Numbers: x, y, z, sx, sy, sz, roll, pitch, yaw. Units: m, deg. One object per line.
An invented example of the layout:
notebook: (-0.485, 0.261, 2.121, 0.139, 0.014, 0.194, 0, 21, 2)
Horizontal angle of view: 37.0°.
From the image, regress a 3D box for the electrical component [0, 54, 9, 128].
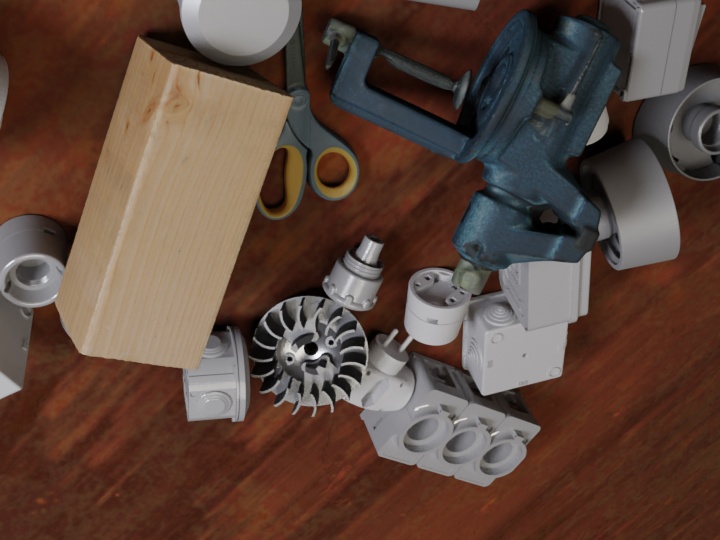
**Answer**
electrical component: (-0.263, -0.099, 0.680, 0.060, 0.108, 0.108, 22, 117, -40)

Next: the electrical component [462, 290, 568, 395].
electrical component: (0.146, 0.065, 1.010, 0.100, 0.048, 0.099, -12, 130, -12)

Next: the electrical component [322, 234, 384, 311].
electrical component: (0.000, 0.000, 0.904, 0.048, 0.048, 0.062, 13, 114, -30)

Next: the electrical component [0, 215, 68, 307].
electrical component: (-0.244, -0.005, 0.800, 0.055, 0.047, 0.055, -11, 130, -13)

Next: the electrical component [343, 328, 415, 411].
electrical component: (0.018, 0.085, 0.978, 0.077, 0.043, 0.079, 23, 116, -34)

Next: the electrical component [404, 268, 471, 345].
electrical component: (0.067, 0.033, 0.950, 0.055, 0.055, 0.047, -6, 132, -17)

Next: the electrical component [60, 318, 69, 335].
electrical component: (-0.183, 0.034, 0.857, 0.077, 0.044, 0.079, -39, 131, 12)

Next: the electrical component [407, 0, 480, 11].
electrical component: (0.044, -0.209, 0.750, 0.081, 0.043, 0.043, 8, 125, -5)

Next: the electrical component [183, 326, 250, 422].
electrical component: (-0.121, 0.088, 0.903, 0.051, 0.080, 0.080, -3, 128, -13)

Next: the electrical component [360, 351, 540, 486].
electrical component: (0.091, 0.151, 1.048, 0.150, 0.061, 0.089, 23, 116, -34)

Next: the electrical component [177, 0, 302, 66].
electrical component: (-0.083, -0.182, 0.719, 0.080, 0.051, 0.080, -11, 130, -13)

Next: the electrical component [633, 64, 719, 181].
electrical component: (0.289, -0.125, 0.919, 0.099, 0.064, 0.099, -7, 115, -16)

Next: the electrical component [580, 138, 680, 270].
electrical component: (0.220, -0.052, 0.910, 0.060, 0.108, 0.108, -17, 131, 0)

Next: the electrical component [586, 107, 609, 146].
electrical component: (0.174, -0.133, 0.864, 0.045, 0.045, 0.055, -27, 132, 0)

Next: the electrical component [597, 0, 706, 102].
electrical component: (0.222, -0.188, 0.828, 0.061, 0.061, 0.096, -12, 130, -13)

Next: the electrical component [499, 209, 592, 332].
electrical component: (0.160, -0.013, 0.934, 0.057, 0.078, 0.113, -13, 131, -7)

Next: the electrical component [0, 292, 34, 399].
electrical component: (-0.288, 0.043, 0.788, 0.048, 0.099, 0.099, -24, 133, 14)
